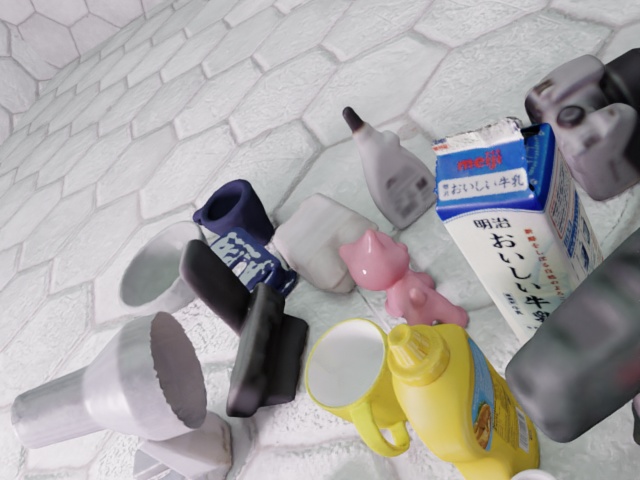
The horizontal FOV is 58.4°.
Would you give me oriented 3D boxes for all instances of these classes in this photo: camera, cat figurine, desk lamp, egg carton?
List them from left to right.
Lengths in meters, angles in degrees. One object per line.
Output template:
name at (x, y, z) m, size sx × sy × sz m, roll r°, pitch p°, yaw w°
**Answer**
desk lamp at (-0.183, 0.189, 0.589) m, size 0.203 × 0.214 × 0.117 m, roll -32°, pitch 38°, yaw 13°
egg carton at (0.007, 0.003, 0.726) m, size 0.107 × 0.070 × 0.149 m, roll -48°, pitch 37°, yaw -7°
cat figurine at (0.076, 0.039, 0.586) m, size 0.067 × 0.118 × 0.127 m, roll -42°, pitch 36°, yaw 0°
camera at (0.292, -0.137, 0.582) m, size 0.136 × 0.101 × 0.143 m, roll -31°, pitch 38°, yaw 15°

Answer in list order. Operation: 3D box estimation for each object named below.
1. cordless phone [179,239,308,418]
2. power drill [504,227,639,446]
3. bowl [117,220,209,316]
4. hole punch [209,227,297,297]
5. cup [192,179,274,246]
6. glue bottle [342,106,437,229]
cordless phone at (-0.103, 0.097, 0.632) m, size 0.094 × 0.186 × 0.147 m, roll -22°, pitch 41°, yaw 25°
power drill at (0.232, 0.056, 0.350) m, size 0.229 × 0.209 × 0.075 m, roll -38°, pitch 37°, yaw 6°
bowl at (-0.224, 0.055, 0.878) m, size 0.167 × 0.075 × 0.167 m, roll -24°, pitch 40°, yaw 22°
hole punch at (-0.103, 0.049, 0.761) m, size 0.109 × 0.091 × 0.100 m, roll -48°, pitch 37°, yaw -9°
cup at (-0.124, -0.025, 0.852) m, size 0.117 × 0.095 × 0.091 m, roll -16°, pitch 44°, yaw 31°
glue bottle at (0.075, -0.091, 0.671) m, size 0.078 × 0.174 × 0.037 m, roll -42°, pitch 36°, yaw 0°
